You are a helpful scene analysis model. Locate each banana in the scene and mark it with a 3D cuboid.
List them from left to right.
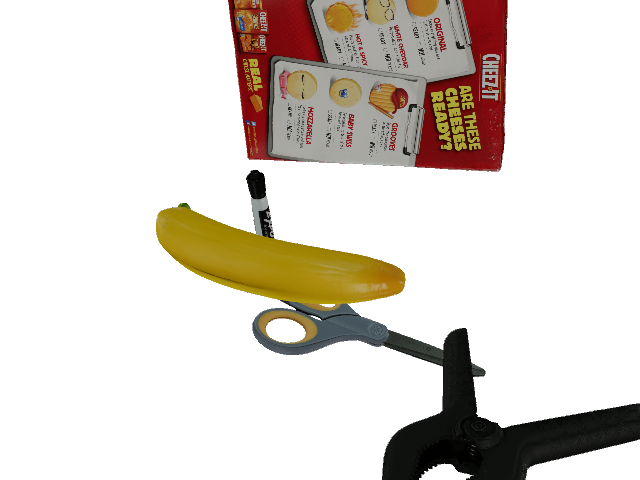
[{"bbox_3d":[-0.042,0.007,0.695,0.198,0.037,0.069,19,37,33],"label":"banana"}]

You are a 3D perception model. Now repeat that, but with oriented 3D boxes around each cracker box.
[{"bbox_3d":[0.041,-0.145,0.859,0.214,0.164,0.072,3,35,12],"label":"cracker box"}]

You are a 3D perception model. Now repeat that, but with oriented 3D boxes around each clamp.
[{"bbox_3d":[0.102,0.134,0.731,0.209,0.036,0.165,-27,38,-35],"label":"clamp"}]

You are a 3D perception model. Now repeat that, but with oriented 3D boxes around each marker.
[{"bbox_3d":[-0.060,-0.019,1.111,0.020,0.121,0.020,-5,32,3],"label":"marker"}]

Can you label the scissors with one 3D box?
[{"bbox_3d":[0.029,0.087,0.892,0.202,0.016,0.096,32,54,18],"label":"scissors"}]
